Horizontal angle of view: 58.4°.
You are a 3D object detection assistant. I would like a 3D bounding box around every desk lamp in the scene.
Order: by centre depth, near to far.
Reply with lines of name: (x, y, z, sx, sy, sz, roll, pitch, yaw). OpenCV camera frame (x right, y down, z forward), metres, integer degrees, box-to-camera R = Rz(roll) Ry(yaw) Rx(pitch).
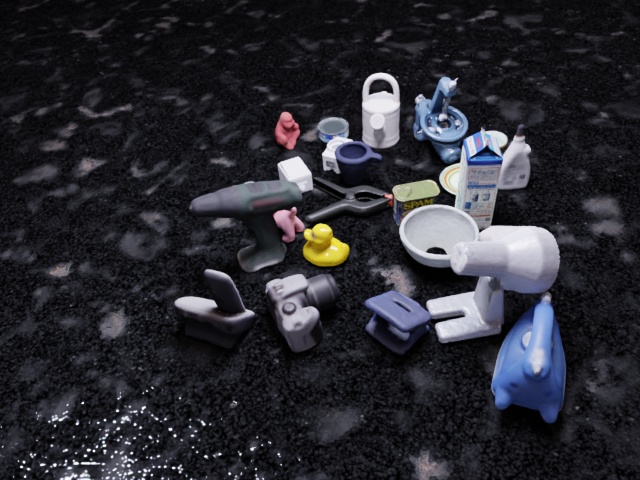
desk lamp: (0.311, 0.078, 1.046, 0.203, 0.214, 0.117, -10, 44, -5)

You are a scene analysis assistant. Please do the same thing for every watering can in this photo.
watering can: (0.162, -0.343, 1.507, 0.101, 0.194, 0.172, -11, 44, -5)

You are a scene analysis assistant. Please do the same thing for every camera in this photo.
camera: (-0.026, 0.121, 1.115, 0.137, 0.101, 0.142, -21, 46, -15)

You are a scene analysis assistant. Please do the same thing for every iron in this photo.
iron: (0.376, 0.174, 0.992, 0.118, 0.142, 0.258, 12, 47, 17)

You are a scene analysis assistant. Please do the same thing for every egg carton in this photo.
egg carton: (0.404, 0.024, 1.196, 0.150, 0.069, 0.107, 0, 44, 6)

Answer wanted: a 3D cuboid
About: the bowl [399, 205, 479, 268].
bowl: (0.252, 0.004, 1.227, 0.167, 0.075, 0.167, -3, 44, 3)

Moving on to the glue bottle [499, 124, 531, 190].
glue bottle: (0.459, -0.196, 1.342, 0.078, 0.173, 0.037, -4, 44, 2)

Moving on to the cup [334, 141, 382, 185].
cup: (0.097, -0.183, 1.420, 0.117, 0.095, 0.092, 9, 46, 14)

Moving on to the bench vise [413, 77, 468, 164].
bench vise: (0.291, -0.328, 1.460, 0.122, 0.220, 0.206, -30, 49, -23)

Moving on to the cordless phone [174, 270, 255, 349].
cordless phone: (-0.209, 0.109, 1.084, 0.147, 0.185, 0.094, 10, 46, 15)

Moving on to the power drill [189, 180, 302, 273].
power drill: (-0.143, -0.034, 1.207, 0.230, 0.209, 0.075, -21, 46, -15)

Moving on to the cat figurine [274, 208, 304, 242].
cat figurine: (-0.104, -0.069, 1.305, 0.127, 0.118, 0.067, 19, 49, 23)

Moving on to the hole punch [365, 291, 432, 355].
hole punch: (0.147, 0.142, 1.084, 0.108, 0.091, 0.101, 33, 56, 33)

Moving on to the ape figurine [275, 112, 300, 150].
ape figurine: (-0.091, -0.306, 1.566, 0.078, 0.092, 0.076, -30, 49, -23)

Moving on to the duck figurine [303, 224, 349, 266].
duck figurine: (0.011, 0.004, 1.242, 0.104, 0.086, 0.077, 10, 46, 16)
